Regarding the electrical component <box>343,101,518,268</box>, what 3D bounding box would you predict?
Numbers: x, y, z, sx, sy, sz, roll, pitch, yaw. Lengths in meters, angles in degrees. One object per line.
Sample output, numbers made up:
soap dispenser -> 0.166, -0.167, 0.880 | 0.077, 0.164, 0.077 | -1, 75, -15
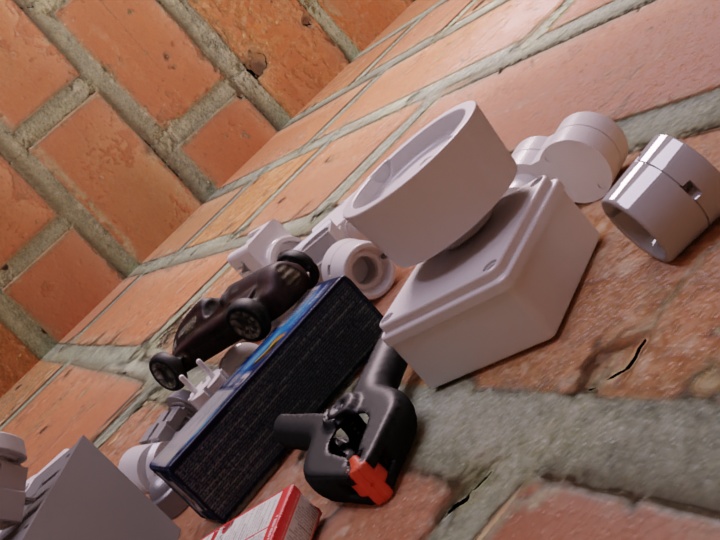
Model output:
electrical component -> 0.049, -0.048, 0.674 | 0.108, 0.060, 0.108 | -40, 13, 11

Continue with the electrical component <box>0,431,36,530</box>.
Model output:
electrical component -> -0.246, 0.138, 0.707 | 0.048, 0.066, 0.055 | -29, 52, 47

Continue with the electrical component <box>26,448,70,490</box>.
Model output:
electrical component -> -0.239, 0.206, 0.877 | 0.100, 0.099, 0.048 | -42, 26, 2

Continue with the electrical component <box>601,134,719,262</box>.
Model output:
electrical component -> 0.165, -0.037, 0.581 | 0.047, 0.055, 0.055 | -47, 13, -1

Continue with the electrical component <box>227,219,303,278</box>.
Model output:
electrical component -> -0.080, -0.001, 1.097 | 0.056, 0.089, 0.050 | -24, 23, 54

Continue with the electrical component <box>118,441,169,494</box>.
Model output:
electrical component -> -0.174, 0.170, 0.923 | 0.043, 0.043, 0.081 | -50, 15, -29

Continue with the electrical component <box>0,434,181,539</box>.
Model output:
electrical component -> -0.195, 0.207, 0.728 | 0.060, 0.105, 0.186 | -39, 13, 12

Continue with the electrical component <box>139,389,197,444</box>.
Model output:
electrical component -> -0.165, 0.143, 0.982 | 0.066, 0.048, 0.055 | -24, 30, 54

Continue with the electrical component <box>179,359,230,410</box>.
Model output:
electrical component -> -0.114, 0.106, 0.876 | 0.066, 0.076, 0.047 | -43, 13, -2

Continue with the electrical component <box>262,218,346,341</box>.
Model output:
electrical component -> -0.055, 0.018, 1.020 | 0.121, 0.063, 0.078 | -39, 13, 12

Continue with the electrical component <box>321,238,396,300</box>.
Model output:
electrical component -> 0.000, 0.000, 0.941 | 0.055, 0.055, 0.047 | -46, 17, -15

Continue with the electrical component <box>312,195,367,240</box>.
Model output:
electrical component -> -0.002, -0.045, 1.100 | 0.100, 0.048, 0.099 | -41, 12, 3

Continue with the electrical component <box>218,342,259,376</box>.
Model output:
electrical component -> -0.109, 0.093, 0.983 | 0.048, 0.048, 0.062 | -48, 7, -23

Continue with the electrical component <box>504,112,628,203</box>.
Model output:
electrical component -> 0.121, -0.054, 0.763 | 0.138, 0.052, 0.073 | -27, 20, 47

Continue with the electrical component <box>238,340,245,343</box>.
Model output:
electrical component -> -0.124, 0.057, 1.151 | 0.065, 0.044, 0.044 | -34, 15, 51

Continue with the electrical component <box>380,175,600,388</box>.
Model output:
electrical component -> 0.081, 0.008, 0.671 | 0.109, 0.056, 0.108 | -30, 18, 43
